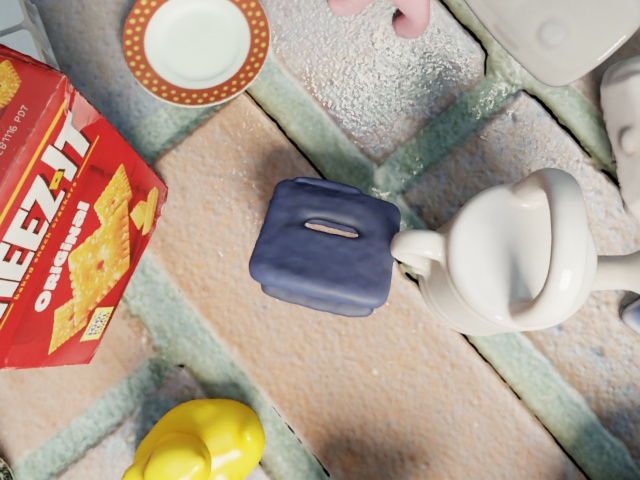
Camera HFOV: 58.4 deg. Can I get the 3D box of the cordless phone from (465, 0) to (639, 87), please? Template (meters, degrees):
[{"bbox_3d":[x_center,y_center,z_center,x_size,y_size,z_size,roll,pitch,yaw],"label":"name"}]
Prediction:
[{"bbox_3d":[0.196,-0.219,0.438,0.094,0.185,0.147,-40,83,-8],"label":"cordless phone"}]

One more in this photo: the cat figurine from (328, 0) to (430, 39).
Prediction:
[{"bbox_3d":[0.045,-0.237,0.472,0.127,0.118,0.067,16,80,2],"label":"cat figurine"}]

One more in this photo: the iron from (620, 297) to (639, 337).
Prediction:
[{"bbox_3d":[0.379,0.061,0.413,0.258,0.141,0.119,3,79,-1],"label":"iron"}]

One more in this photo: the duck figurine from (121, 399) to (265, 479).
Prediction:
[{"bbox_3d":[-0.092,0.158,0.413,0.104,0.086,0.077,-21,81,-5],"label":"duck figurine"}]

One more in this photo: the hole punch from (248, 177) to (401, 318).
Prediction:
[{"bbox_3d":[0.004,0.002,0.441,0.108,0.091,0.101,12,79,1],"label":"hole punch"}]

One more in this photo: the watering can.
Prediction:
[{"bbox_3d":[0.140,0.011,0.390,0.173,0.194,0.101,-14,80,-4],"label":"watering can"}]

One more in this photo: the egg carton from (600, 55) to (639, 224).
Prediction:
[{"bbox_3d":[0.293,-0.084,0.474,0.107,0.069,0.150,-9,80,-3],"label":"egg carton"}]
